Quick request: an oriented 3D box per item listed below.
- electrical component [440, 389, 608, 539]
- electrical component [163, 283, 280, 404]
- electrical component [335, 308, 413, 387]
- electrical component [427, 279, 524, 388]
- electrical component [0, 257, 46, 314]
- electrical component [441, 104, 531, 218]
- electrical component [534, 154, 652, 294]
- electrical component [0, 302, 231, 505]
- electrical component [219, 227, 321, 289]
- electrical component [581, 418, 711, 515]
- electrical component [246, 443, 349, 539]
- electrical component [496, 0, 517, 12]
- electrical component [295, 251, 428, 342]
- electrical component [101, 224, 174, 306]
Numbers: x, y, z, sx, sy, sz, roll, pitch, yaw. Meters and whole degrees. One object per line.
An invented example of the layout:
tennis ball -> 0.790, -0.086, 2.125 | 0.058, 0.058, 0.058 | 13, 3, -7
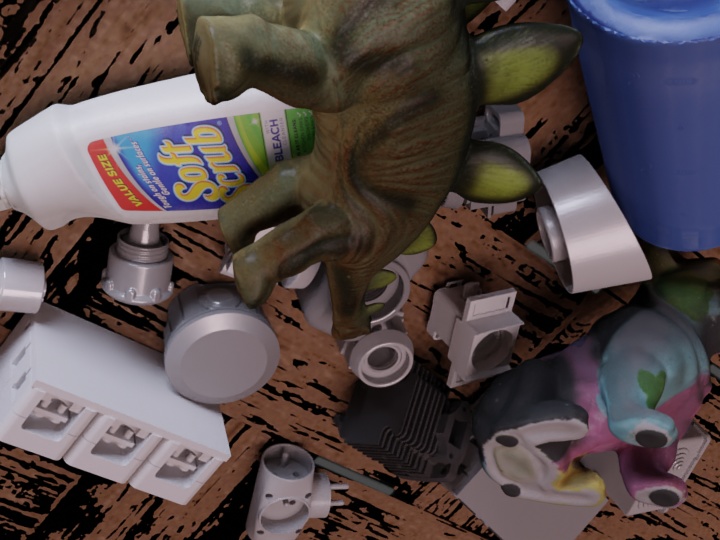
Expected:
electrical component -> 0.130, 0.177, 0.908 | 0.089, 0.062, 0.150 | -47, 127, -5
electrical component -> -0.100, 0.051, 0.762 | 0.080, 0.051, 0.080 | -8, 126, -12
electrical component -> 0.012, 0.054, 0.797 | 0.048, 0.055, 0.066 | 12, 120, -25
electrical component -> 0.084, 0.044, 0.807 | 0.042, 0.063, 0.081 | -10, 127, -28
electrical component -> -0.237, 0.008, 0.696 | 0.065, 0.044, 0.044 | 7, 122, -28
electrical component -> 0.077, -0.072, 0.728 | 0.057, 0.058, 0.078 | -10, 126, -14
electrical component -> 0.161, -0.032, 0.758 | 0.064, 0.099, 0.099 | -17, 128, 2
electrical component -> -0.174, 0.096, 0.746 | 0.150, 0.089, 0.061 | 29, 112, -32
electrical component -> -0.057, -0.016, 0.733 | 0.055, 0.048, 0.066 | 21, 116, -21
electrical component -> 0.233, 0.147, 0.908 | 0.048, 0.099, 0.099 | -1, 126, -33
electrical component -> -0.048, 0.184, 0.878 | 0.079, 0.044, 0.077 | 3, 123, -19
electrical component -> 0.070, -0.207, 0.634 | 0.089, 0.050, 0.055 | 33, 110, -33
electrical component -> 0.000, 0.000, 0.753 | 0.054, 0.059, 0.095 | 26, 113, -31
electrical component -> -0.144, -0.011, 0.710 | 0.048, 0.048, 0.062 | 4, 116, -20
